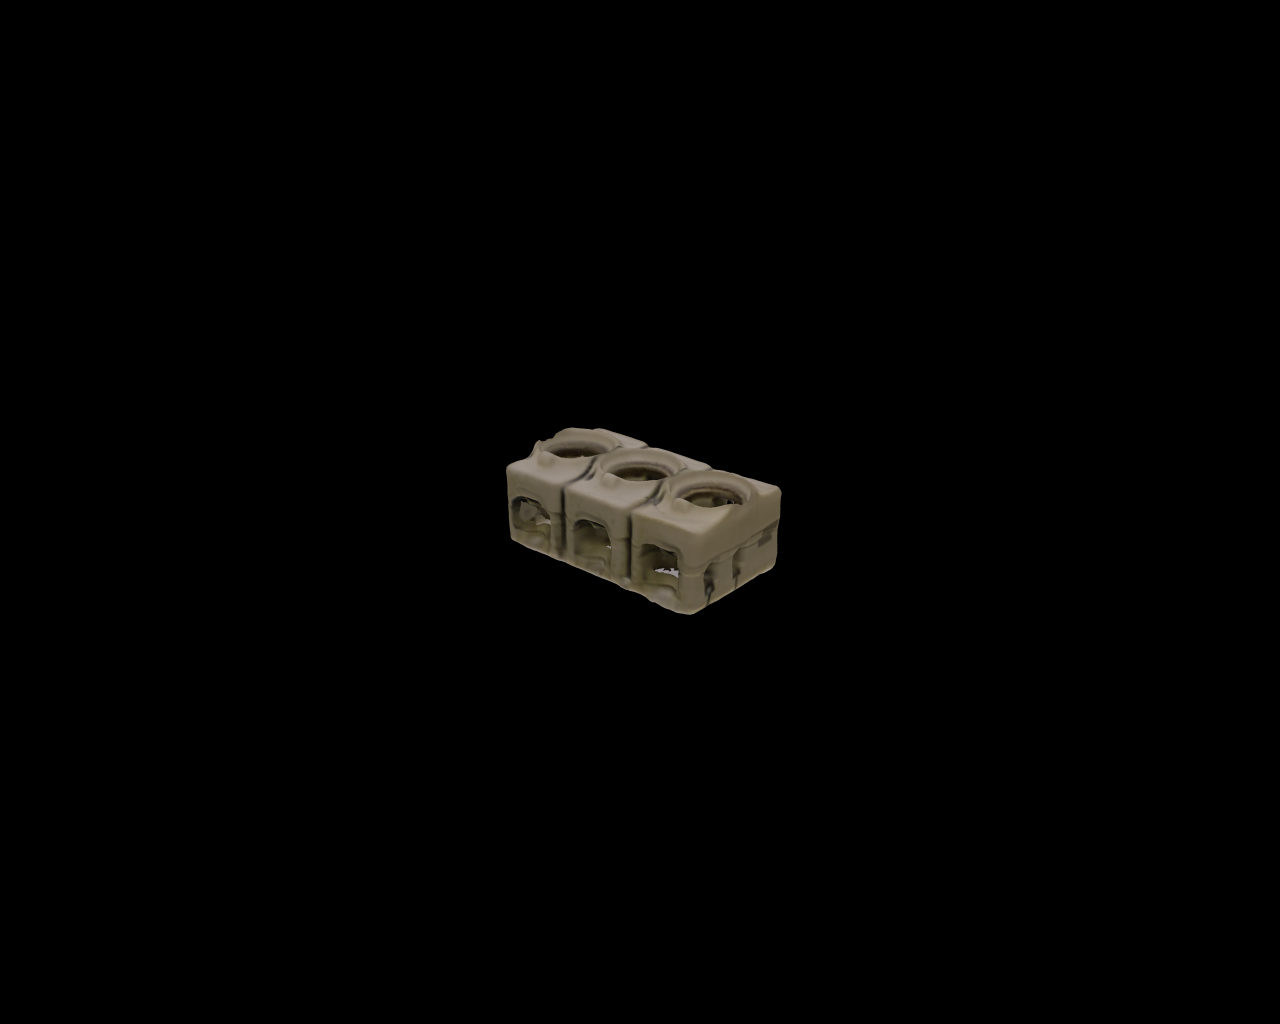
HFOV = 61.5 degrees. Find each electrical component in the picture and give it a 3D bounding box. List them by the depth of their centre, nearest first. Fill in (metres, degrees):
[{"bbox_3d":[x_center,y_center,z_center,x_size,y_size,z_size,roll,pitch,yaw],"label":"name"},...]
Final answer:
[{"bbox_3d":[0.001,-0.003,0.650,0.150,0.061,0.090,20,32,36],"label":"electrical component"}]
